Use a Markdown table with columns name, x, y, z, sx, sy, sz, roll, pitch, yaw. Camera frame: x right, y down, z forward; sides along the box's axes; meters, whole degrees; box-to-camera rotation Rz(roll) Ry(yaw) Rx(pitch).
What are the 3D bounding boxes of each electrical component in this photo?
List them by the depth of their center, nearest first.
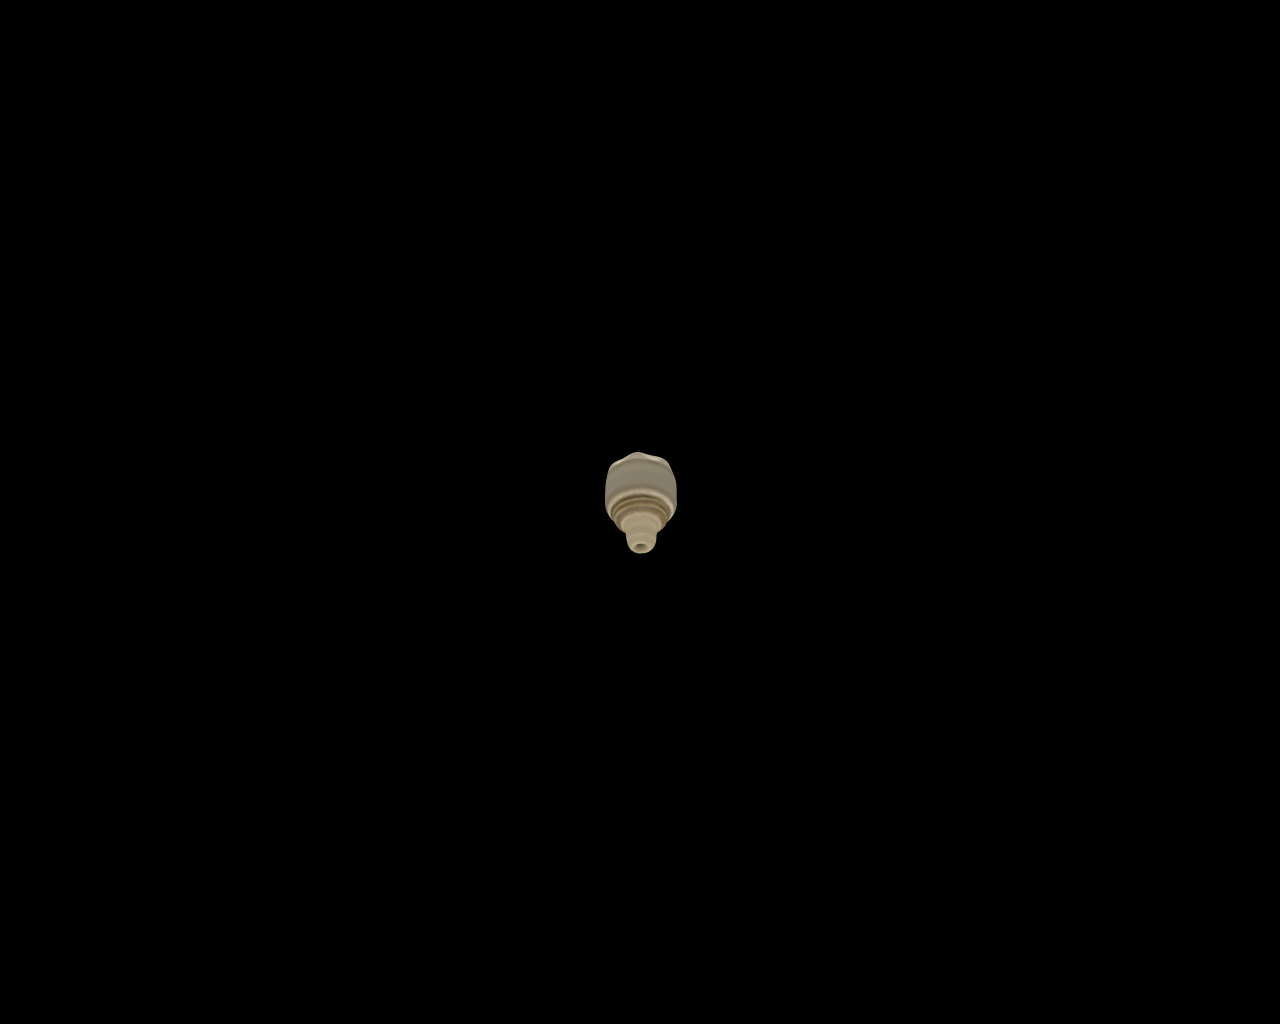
| name | x | y | z | sx | sy | sz | roll | pitch | yaw |
| --- | --- | --- | --- | --- | --- | --- | --- | --- | --- |
| electrical component | 0.001 | -0.003 | 0.650 | 0.043 | 0.062 | 0.043 | 0 | -37 | 0 |
